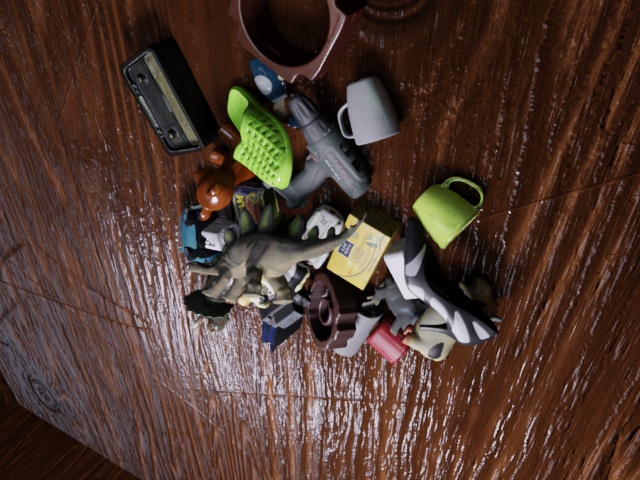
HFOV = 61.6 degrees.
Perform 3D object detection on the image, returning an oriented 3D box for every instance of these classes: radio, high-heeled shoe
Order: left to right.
[{"bbox_3d":[-0.324,-0.299,1.160,0.131,0.073,0.229,-7,118,38],"label":"radio"},{"bbox_3d":[0.235,0.075,0.966,0.145,0.086,0.248,-4,107,24],"label":"high-heeled shoe"}]

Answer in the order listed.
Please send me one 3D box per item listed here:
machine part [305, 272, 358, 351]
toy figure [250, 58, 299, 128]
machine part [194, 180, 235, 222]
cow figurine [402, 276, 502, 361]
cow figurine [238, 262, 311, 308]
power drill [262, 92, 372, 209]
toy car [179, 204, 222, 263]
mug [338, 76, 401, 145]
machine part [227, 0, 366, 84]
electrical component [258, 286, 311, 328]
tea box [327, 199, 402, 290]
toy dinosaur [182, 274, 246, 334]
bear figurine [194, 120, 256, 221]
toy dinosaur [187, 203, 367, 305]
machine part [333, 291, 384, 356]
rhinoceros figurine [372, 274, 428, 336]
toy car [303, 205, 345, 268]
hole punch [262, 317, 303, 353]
[{"bbox_3d":[0.024,0.160,1.220,0.179,0.056,0.179,179,90,-64],"label":"machine part"},{"bbox_3d":[-0.081,-0.279,1.025,0.154,0.058,0.064,62,167,-21],"label":"toy figure"},{"bbox_3d":[-0.242,-0.102,1.246,0.139,0.039,0.084,44,158,29],"label":"machine part"},{"bbox_3d":[0.265,0.153,1.054,0.127,0.085,0.195,36,102,0],"label":"cow figurine"},{"bbox_3d":[-0.103,0.102,1.209,0.098,0.068,0.167,43,96,-1],"label":"cow figurine"},{"bbox_3d":[-0.024,-0.158,1.050,0.232,0.086,0.207,43,132,-18],"label":"power drill"},{"bbox_3d":[-0.309,-0.024,1.342,0.103,0.109,0.161,22,126,43],"label":"toy car"},{"bbox_3d":[0.080,-0.227,0.943,0.110,0.081,0.107,-3,108,41],"label":"mug"},{"bbox_3d":[-0.041,-0.385,0.895,0.201,0.087,0.201,39,134,3],"label":"machine part"},{"bbox_3d":[-0.088,0.139,1.264,0.115,0.134,0.058,-39,136,13],"label":"electrical component"},{"bbox_3d":[0.089,0.012,1.117,0.098,0.068,0.169,30,135,11],"label":"tea box"},{"bbox_3d":[-0.211,0.089,1.294,0.131,0.192,0.404,41,137,-1],"label":"toy dinosaur"},{"bbox_3d":[-0.209,-0.141,1.116,0.132,0.196,0.120,38,138,5],"label":"bear figurine"},{"bbox_3d":[-0.108,0.029,1.101,0.472,0.198,0.105,-4,164,35],"label":"toy dinosaur"},{"bbox_3d":[0.084,0.198,1.255,0.079,0.079,0.243,33,134,9],"label":"machine part"},{"bbox_3d":[0.198,0.152,1.150,0.112,0.073,0.190,-34,96,31],"label":"rhinoceros figurine"},{"bbox_3d":[-0.002,-0.004,1.165,0.073,0.056,0.201,36,143,6],"label":"toy car"},{"bbox_3d":[-0.110,0.201,1.369,0.092,0.116,0.142,36,135,18],"label":"hole punch"}]
